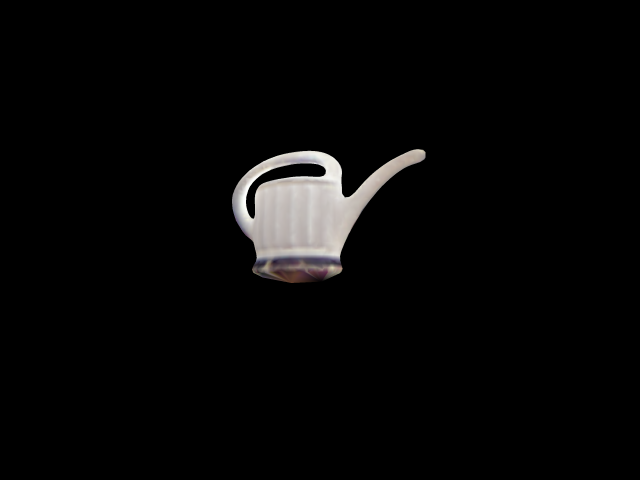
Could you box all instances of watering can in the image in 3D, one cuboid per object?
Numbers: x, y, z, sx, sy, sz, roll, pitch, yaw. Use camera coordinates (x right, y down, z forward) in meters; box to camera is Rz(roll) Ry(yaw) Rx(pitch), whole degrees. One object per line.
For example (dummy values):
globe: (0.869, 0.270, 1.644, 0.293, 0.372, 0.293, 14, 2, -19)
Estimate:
watering can: (0.003, -0.043, 0.850, 0.347, 0.226, 0.103, -3, -9, 23)
